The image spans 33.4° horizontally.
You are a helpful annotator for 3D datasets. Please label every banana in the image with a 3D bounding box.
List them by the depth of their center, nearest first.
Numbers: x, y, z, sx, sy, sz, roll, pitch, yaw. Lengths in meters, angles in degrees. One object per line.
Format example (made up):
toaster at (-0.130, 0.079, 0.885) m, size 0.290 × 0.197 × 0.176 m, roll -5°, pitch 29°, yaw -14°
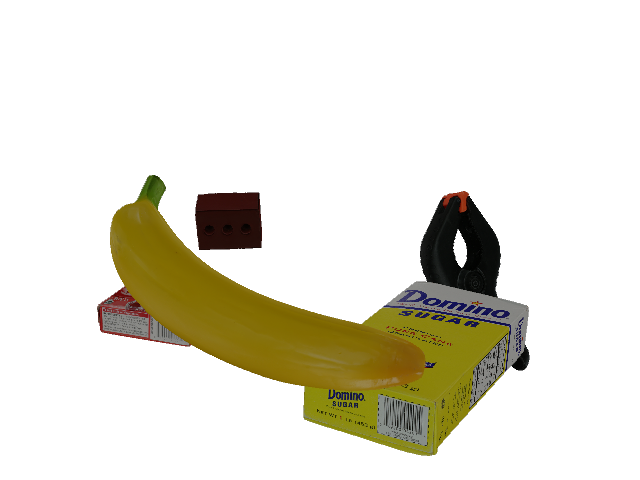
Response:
banana at (-0.043, 0.027, 0.528) m, size 0.198 × 0.069 × 0.037 m, roll 34°, pitch -27°, yaw 27°

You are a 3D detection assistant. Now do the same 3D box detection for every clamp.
clamp at (0.119, 0.046, 0.938) m, size 0.120 × 0.171 × 0.039 m, roll -15°, pitch 0°, yaw -34°

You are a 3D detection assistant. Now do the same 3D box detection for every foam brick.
foam brick at (-0.110, -0.024, 1.286) m, size 0.078 × 0.053 × 0.051 m, roll -3°, pitch 28°, yaw 0°

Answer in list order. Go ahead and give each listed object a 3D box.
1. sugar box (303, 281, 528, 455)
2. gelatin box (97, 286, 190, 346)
sugar box at (0.071, 0.080, 0.731) m, size 0.093 × 0.048 × 0.176 m, roll 13°, pitch 25°, yaw 25°
gelatin box at (-0.141, 0.061, 0.946) m, size 0.089 × 0.030 × 0.073 m, roll 8°, pitch 20°, yaw 17°
